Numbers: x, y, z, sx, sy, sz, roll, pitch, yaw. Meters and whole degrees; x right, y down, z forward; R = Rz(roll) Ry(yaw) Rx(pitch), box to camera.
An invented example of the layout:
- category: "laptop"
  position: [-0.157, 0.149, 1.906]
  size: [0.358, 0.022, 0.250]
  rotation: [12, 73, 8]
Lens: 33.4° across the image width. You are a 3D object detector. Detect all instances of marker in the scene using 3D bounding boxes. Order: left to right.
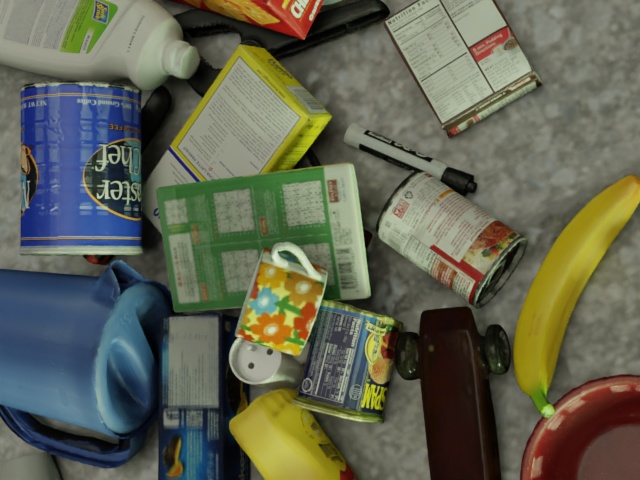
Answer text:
- category: "marker"
  position: [0.076, -0.067, 0.893]
  size: [0.121, 0.020, 0.020]
  rotation: [26, 91, 20]

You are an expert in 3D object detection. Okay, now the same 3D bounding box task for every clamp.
- category: "clamp"
  position: [-0.207, -0.065, 0.977]
  size: [0.120, 0.039, 0.171]
  rotation: [11, 86, 21]
- category: "clamp"
  position: [-0.055, -0.147, 0.940]
  size: [0.210, 0.036, 0.164]
  rotation: [15, 88, 21]

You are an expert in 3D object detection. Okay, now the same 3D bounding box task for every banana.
- category: "banana"
  position: [0.191, 0.040, 0.818]
  size: [0.070, 0.037, 0.198]
  rotation: [9, 74, 54]

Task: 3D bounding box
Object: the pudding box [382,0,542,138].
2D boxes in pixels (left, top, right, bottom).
- category: "pudding box"
  position: [0.117, -0.156, 0.883]
  size: [0.090, 0.039, 0.113]
  rotation: [-30, 72, 13]

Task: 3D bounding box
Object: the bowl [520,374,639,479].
- category: "bowl"
  position: [0.231, 0.180, 0.784]
  size: [0.162, 0.055, 0.162]
  rotation: [-3, 81, 18]

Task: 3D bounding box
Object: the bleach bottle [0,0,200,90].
- category: "bleach bottle"
  position: [-0.218, -0.183, 0.967]
  size: [0.251, 0.068, 0.102]
  rotation: [21, 92, 27]

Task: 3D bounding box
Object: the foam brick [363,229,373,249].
- category: "foam brick"
  position: [-0.006, 0.001, 0.893]
  size: [0.078, 0.051, 0.053]
  rotation: [22, 90, 20]

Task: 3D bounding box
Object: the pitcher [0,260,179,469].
- category: "pitcher"
  position: [-0.252, 0.097, 0.930]
  size: [0.243, 0.145, 0.149]
  rotation: [6, 65, 23]

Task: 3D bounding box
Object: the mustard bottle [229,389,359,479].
- category: "mustard bottle"
  position: [0.009, 0.207, 0.833]
  size: [0.058, 0.096, 0.192]
  rotation: [-40, 72, 8]

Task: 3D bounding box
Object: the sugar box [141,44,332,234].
- category: "sugar box"
  position: [-0.077, -0.068, 0.909]
  size: [0.093, 0.048, 0.176]
  rotation: [47, 117, 18]

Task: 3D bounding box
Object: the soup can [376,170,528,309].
- category: "soup can"
  position: [0.103, -0.002, 0.848]
  size: [0.102, 0.068, 0.068]
  rotation: [36, 94, 20]

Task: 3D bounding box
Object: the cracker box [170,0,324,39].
- category: "cracker box"
  position: [-0.072, -0.280, 0.920]
  size: [0.214, 0.072, 0.164]
  rotation: [23, 84, 33]

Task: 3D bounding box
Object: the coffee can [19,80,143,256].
- category: "coffee can"
  position: [-0.202, -0.057, 0.902]
  size: [0.103, 0.102, 0.140]
  rotation: [-1, 89, 18]

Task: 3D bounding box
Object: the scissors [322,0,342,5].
- category: "scissors"
  position: [0.065, -0.246, 0.910]
  size: [0.202, 0.016, 0.096]
  rotation: [-5, 53, 18]

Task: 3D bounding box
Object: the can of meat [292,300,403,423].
- category: "can of meat"
  position: [0.025, 0.097, 0.843]
  size: [0.057, 0.102, 0.084]
  rotation: [11, 83, 20]
